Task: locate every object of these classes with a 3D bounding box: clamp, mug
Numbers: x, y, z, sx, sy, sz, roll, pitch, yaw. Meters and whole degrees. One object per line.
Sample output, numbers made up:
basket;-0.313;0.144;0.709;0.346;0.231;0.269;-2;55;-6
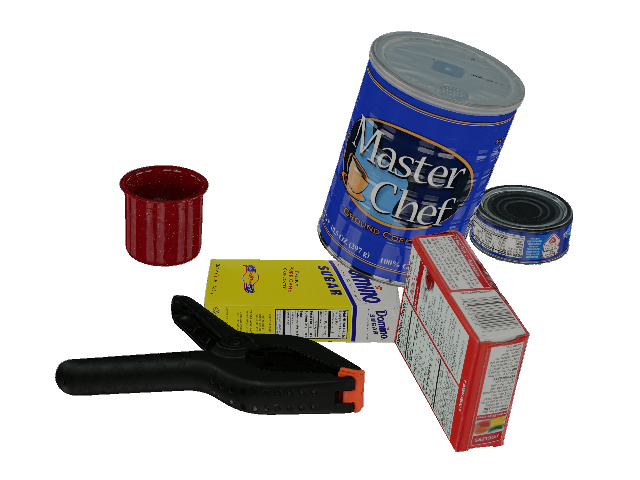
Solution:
clamp;-0.064;0.086;0.786;0.210;0.036;0.164;7;20;17
mug;-0.171;-0.031;1.149;0.093;0.081;0.117;-5;29;-18

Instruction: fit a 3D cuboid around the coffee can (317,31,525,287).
coffee can;0.064;-0.054;0.715;0.102;0.140;0.103;12;32;-8

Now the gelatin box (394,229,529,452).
gelatin box;0.069;0.049;0.540;0.030;0.073;0.089;-6;36;-16

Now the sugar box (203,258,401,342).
sugar box;-0.016;0.054;0.985;0.176;0.048;0.093;-2;27;-1

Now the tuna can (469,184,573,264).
tuna can;0.172;-0.015;0.915;0.086;0.034;0.086;1;30;-1
